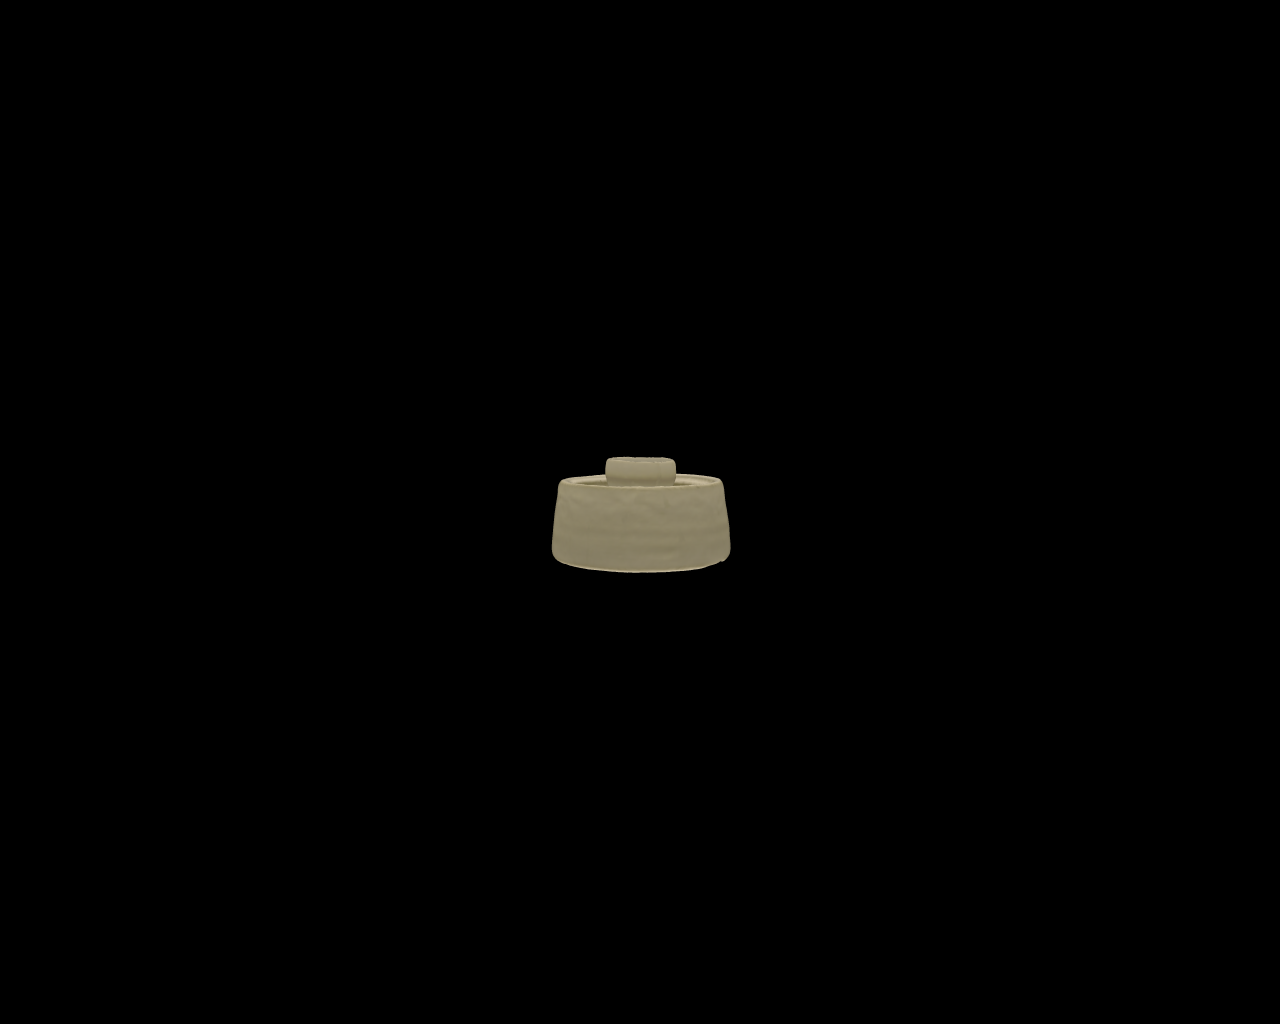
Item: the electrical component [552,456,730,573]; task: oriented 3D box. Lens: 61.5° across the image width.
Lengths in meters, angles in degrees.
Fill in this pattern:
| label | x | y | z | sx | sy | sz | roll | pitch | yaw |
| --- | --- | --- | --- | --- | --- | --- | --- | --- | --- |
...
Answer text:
| label | x | y | z | sx | sy | sz | roll | pitch | yaw |
| --- | --- | --- | --- | --- | --- | --- | --- | --- | --- |
| electrical component | 0.001 | -0.003 | 0.650 | 0.108 | 0.060 | 0.108 | 0 | 7 | 0 |
